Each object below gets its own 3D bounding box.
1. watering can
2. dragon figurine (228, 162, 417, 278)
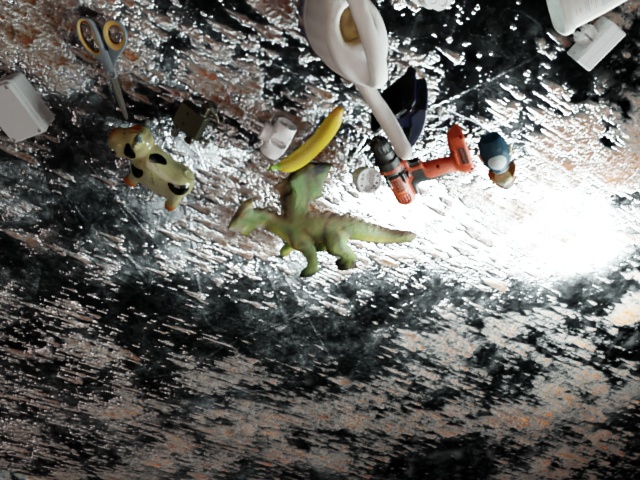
[{"bbox_3d":[0.059,-0.307,0.870,0.104,0.229,0.340,-28,126,-3],"label":"watering can"},{"bbox_3d":[0.003,-0.058,1.143,0.410,0.124,0.238,-14,119,-3],"label":"dragon figurine"}]
